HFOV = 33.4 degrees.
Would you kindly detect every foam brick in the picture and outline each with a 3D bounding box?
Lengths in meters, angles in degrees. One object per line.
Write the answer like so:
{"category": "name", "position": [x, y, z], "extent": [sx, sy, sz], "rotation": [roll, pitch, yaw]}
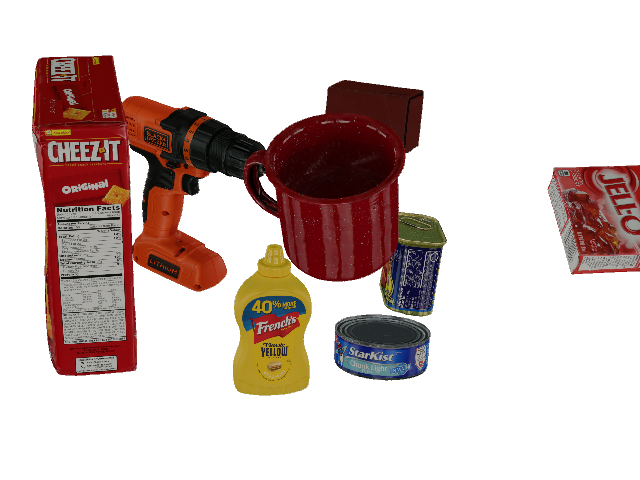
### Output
{"category": "foam brick", "position": [0.048, -0.111, 0.958], "extent": [0.078, 0.051, 0.053], "rotation": [11, 18, 18]}

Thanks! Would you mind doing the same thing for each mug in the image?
{"category": "mug", "position": [0.001, -0.029, 0.728], "extent": [0.117, 0.081, 0.093], "rotation": [13, 47, 19]}

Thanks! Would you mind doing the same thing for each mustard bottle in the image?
{"category": "mustard bottle", "position": [-0.059, 0.097, 1.329], "extent": [0.096, 0.192, 0.058], "rotation": [-1, 20, -9]}

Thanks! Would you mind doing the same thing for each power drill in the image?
{"category": "power drill", "position": [-0.133, -0.044, 1.103], "extent": [0.185, 0.188, 0.057], "rotation": [24, 34, 29]}

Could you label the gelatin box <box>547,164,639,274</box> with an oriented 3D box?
{"category": "gelatin box", "position": [0.222, -0.018, 0.826], "extent": [0.073, 0.089, 0.030], "rotation": [-2, -37, -5]}

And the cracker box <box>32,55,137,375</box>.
{"category": "cracker box", "position": [-0.192, -0.023, 0.863], "extent": [0.072, 0.214, 0.164], "rotation": [-4, 27, -13]}

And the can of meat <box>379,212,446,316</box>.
{"category": "can of meat", "position": [0.097, 0.025, 1.146], "extent": [0.057, 0.084, 0.102], "rotation": [6, 18, -3]}

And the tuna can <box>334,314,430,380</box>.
{"category": "tuna can", "position": [0.055, 0.095, 0.955], "extent": [0.086, 0.034, 0.086], "rotation": [3, 14, -1]}
